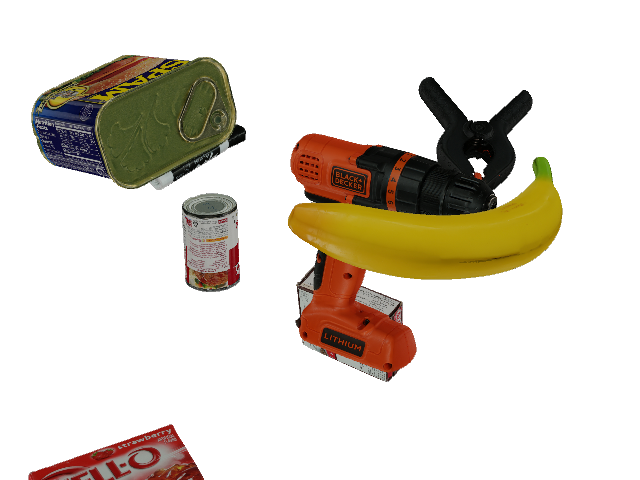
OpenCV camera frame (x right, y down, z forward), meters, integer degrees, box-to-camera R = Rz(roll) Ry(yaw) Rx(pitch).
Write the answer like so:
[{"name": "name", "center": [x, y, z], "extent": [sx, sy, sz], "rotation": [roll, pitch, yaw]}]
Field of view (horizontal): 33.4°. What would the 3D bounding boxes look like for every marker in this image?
[{"name": "marker", "center": [-0.116, -0.082, 1.028], "extent": [0.020, 0.020, 0.120], "rotation": [0, 27, 45]}]

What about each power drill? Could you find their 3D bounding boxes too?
[{"name": "power drill", "center": [0.053, 0.013, 0.903], "extent": [0.185, 0.188, 0.057], "rotation": [19, 25, 30]}]

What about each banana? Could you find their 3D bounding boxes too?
[{"name": "banana", "center": [0.077, -0.006, 0.626], "extent": [0.197, 0.037, 0.070], "rotation": [-11, 44, -32]}]

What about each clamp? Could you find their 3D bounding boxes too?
[{"name": "clamp", "center": [0.149, -0.109, 1.091], "extent": [0.120, 0.039, 0.171], "rotation": [10, 44, 10]}]

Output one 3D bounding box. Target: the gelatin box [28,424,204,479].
[{"name": "gelatin box", "center": [-0.111, 0.145, 0.596], "extent": [0.089, 0.030, 0.073], "rotation": [-16, 28, -20]}]

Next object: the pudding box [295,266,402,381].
[{"name": "pudding box", "center": [0.031, 0.087, 1.112], "extent": [0.114, 0.090, 0.039], "rotation": [20, 44, 27]}]

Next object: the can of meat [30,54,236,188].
[{"name": "can of meat", "center": [-0.119, -0.079, 0.673], "extent": [0.084, 0.057, 0.101], "rotation": [14, 37, 44]}]

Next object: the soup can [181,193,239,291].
[{"name": "soup can", "center": [-0.133, 0.002, 1.295], "extent": [0.068, 0.102, 0.068], "rotation": [0, 26, 0]}]
